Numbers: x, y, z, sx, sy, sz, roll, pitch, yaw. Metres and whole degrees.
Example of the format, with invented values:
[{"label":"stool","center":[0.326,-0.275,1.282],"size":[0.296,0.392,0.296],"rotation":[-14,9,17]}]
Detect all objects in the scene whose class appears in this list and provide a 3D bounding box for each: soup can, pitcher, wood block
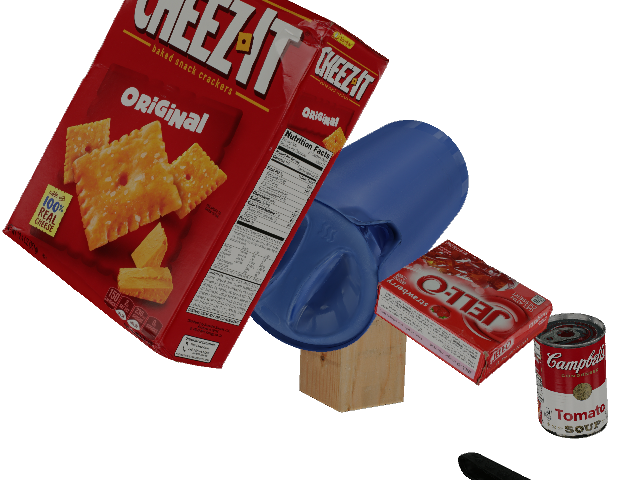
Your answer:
[{"label":"soup can","center":[0.242,0.130,1.030],"size":[0.068,0.102,0.068],"rotation":[-7,21,2]},{"label":"pitcher","center":[0.027,-0.015,0.901],"size":[0.149,0.145,0.242],"rotation":[24,31,18]},{"label":"wood block","center":[0.037,0.074,1.190],"size":[0.090,0.206,0.091],"rotation":[-4,12,-32]}]

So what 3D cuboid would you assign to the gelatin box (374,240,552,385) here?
[{"label":"gelatin box","center":[0.091,0.043,0.687],"size":[0.089,0.030,0.073],"rotation":[33,45,30]}]

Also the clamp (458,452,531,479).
[{"label":"clamp","center":[0.194,0.240,0.857],"size":[0.210,0.036,0.164],"rotation":[1,34,24]}]

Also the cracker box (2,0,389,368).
[{"label":"cracker box","center":[-0.083,-0.055,0.652],"size":[0.164,0.214,0.072],"rotation":[32,7,34]}]
